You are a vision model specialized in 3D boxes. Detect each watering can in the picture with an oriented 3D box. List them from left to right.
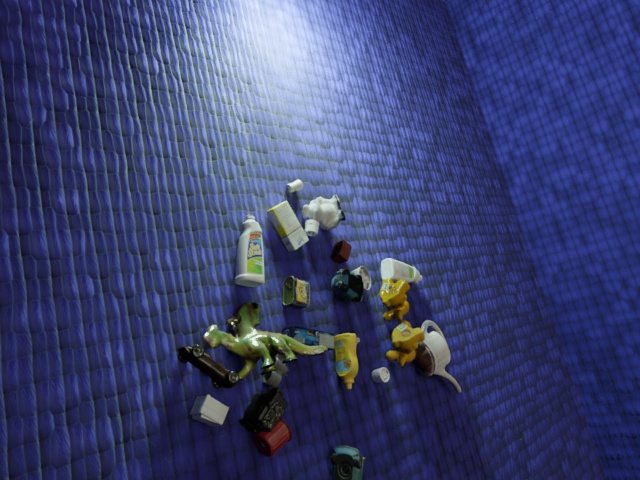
[{"bbox_3d":[0.507,0.527,2.235,0.226,0.103,0.350,-13,80,-46],"label":"watering can"}]

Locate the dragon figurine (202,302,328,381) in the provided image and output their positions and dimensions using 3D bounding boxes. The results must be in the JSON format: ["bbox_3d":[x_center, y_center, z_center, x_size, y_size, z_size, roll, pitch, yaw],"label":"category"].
[{"bbox_3d":[-0.181,0.299,1.634,0.412,0.120,0.247,-6,58,-40],"label":"dragon figurine"}]

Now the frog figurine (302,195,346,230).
[{"bbox_3d":[0.006,-0.104,2.063,0.160,0.122,0.137,-15,91,-12],"label":"frog figurine"}]
